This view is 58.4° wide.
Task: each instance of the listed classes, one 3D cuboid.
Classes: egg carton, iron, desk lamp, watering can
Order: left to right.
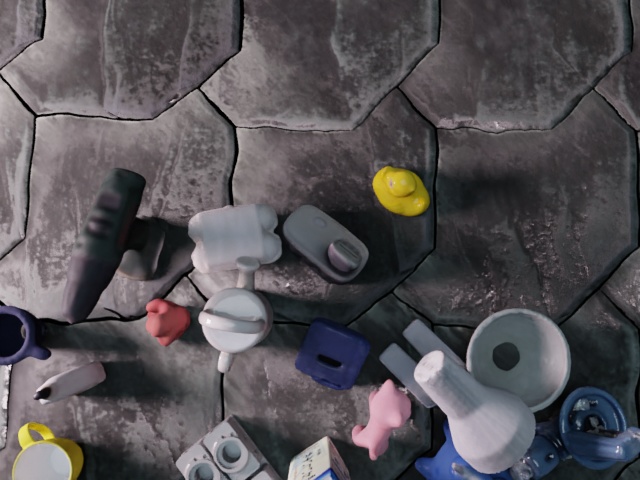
[{"bbox_3d":[-0.141,-0.004,0.953,0.150,0.069,0.107,-11,85,-2],"label":"egg carton"},{"bbox_3d":[-0.130,0.114,0.879,0.101,0.194,0.173,-9,85,-1],"label":"watering can"},{"bbox_3d":[0.198,0.229,0.863,0.203,0.213,0.118,44,86,3],"label":"desk lamp"},{"bbox_3d":[0.282,0.399,0.884,0.258,0.141,0.119,36,85,3],"label":"iron"}]

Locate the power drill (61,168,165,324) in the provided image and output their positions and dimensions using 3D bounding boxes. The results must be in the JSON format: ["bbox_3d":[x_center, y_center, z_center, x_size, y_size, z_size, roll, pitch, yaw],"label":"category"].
[{"bbox_3d":[-0.310,0.012,0.879,0.075,0.208,0.230,13,84,1],"label":"power drill"}]

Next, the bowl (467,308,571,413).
[{"bbox_3d":[0.314,0.194,0.938,0.167,0.074,0.167,0,85,-1],"label":"bowl"}]

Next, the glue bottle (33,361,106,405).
[{"bbox_3d":[-0.393,0.225,0.875,0.078,0.173,0.037,-29,85,-3],"label":"glue bottle"}]

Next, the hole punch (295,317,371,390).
[{"bbox_3d":[0.021,0.187,0.926,0.108,0.091,0.101,21,85,1],"label":"hole punch"}]

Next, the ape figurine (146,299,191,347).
[{"bbox_3d":[-0.253,0.134,0.926,0.076,0.092,0.078,-1,84,-1],"label":"ape figurine"}]

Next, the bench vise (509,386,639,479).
[{"bbox_3d":[0.394,0.312,0.855,0.121,0.219,0.207,41,85,3],"label":"bench vise"}]

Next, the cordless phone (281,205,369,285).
[{"bbox_3d":[0.008,0.003,0.896,0.147,0.185,0.094,35,85,3],"label":"cordless phone"}]

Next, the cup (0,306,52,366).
[{"bbox_3d":[-0.471,0.157,0.920,0.117,0.095,0.092,26,85,2],"label":"cup"}]

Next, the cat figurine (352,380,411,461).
[{"bbox_3d":[0.103,0.285,0.904,0.067,0.117,0.128,23,85,2],"label":"cat figurine"}]

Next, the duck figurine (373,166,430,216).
[{"bbox_3d":[0.140,-0.086,0.956,0.104,0.086,0.077,37,85,3],"label":"duck figurine"}]
